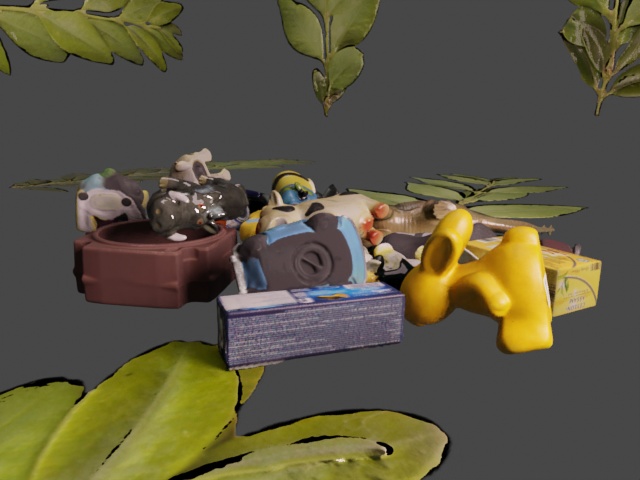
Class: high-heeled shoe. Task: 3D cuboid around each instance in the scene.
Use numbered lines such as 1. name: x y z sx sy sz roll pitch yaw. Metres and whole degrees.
1. high-heeled shoe: 0.203 0.028 0.913 0.248 0.086 0.145 13 151 -40

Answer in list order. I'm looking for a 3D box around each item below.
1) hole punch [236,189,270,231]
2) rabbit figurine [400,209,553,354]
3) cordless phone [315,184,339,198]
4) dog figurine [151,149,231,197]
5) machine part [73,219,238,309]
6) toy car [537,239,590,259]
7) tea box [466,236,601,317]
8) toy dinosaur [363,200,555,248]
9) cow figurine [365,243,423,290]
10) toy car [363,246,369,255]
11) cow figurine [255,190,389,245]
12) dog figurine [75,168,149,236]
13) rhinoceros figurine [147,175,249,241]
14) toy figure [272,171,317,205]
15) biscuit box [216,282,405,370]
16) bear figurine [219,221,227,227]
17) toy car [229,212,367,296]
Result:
1. hole punch: -0.138 -0.068 1.190 0.142 0.092 0.116 7 -170 39
2. rabbit figurine: 0.168 0.053 0.617 0.173 0.162 0.122 -12 -162 30
3. cordless phone: -0.042 -0.065 1.243 0.184 0.088 0.147 -11 -165 -2
4. dog figurine: -0.307 -0.106 1.142 0.191 0.121 0.172 -14 144 20
5. machine part: -0.231 0.025 0.781 0.202 0.087 0.201 2 -167 8
6. toy car: 0.387 0.030 0.887 0.089 0.053 0.202 17 -166 17
7. tea box: 0.296 0.047 0.772 0.098 0.068 0.170 -7 -164 -29
8. toy dinosaur: 0.225 -0.032 1.039 0.472 0.105 0.198 8 -170 7
9. cow figurine: 0.099 0.053 0.715 0.167 0.068 0.098 4 -156 -22
10. toy car: -0.023 0.028 0.855 0.202 0.056 0.073 -1 -160 -5
11. cow figurine: -0.008 -0.030 0.812 0.195 0.085 0.127 -15 -149 -32
12. dog figurine: -0.360 -0.061 0.959 0.108 0.191 0.219 -8 -150 -12
13. rhinoceros figurine: -0.174 -0.044 0.760 0.112 0.073 0.190 19 -163 20
14. toy figure: -0.049 -0.079 1.030 0.089 0.082 0.180 43 -164 -20
15. biscuit box: -0.007 0.088 0.582 0.203 0.062 0.059 -3 -167 -20
16. bear figurine: -0.259 -0.055 1.034 0.120 0.131 0.196 -10 -157 -34
17. toy car: -0.030 0.034 0.664 0.162 0.109 0.103 -15 175 -15
